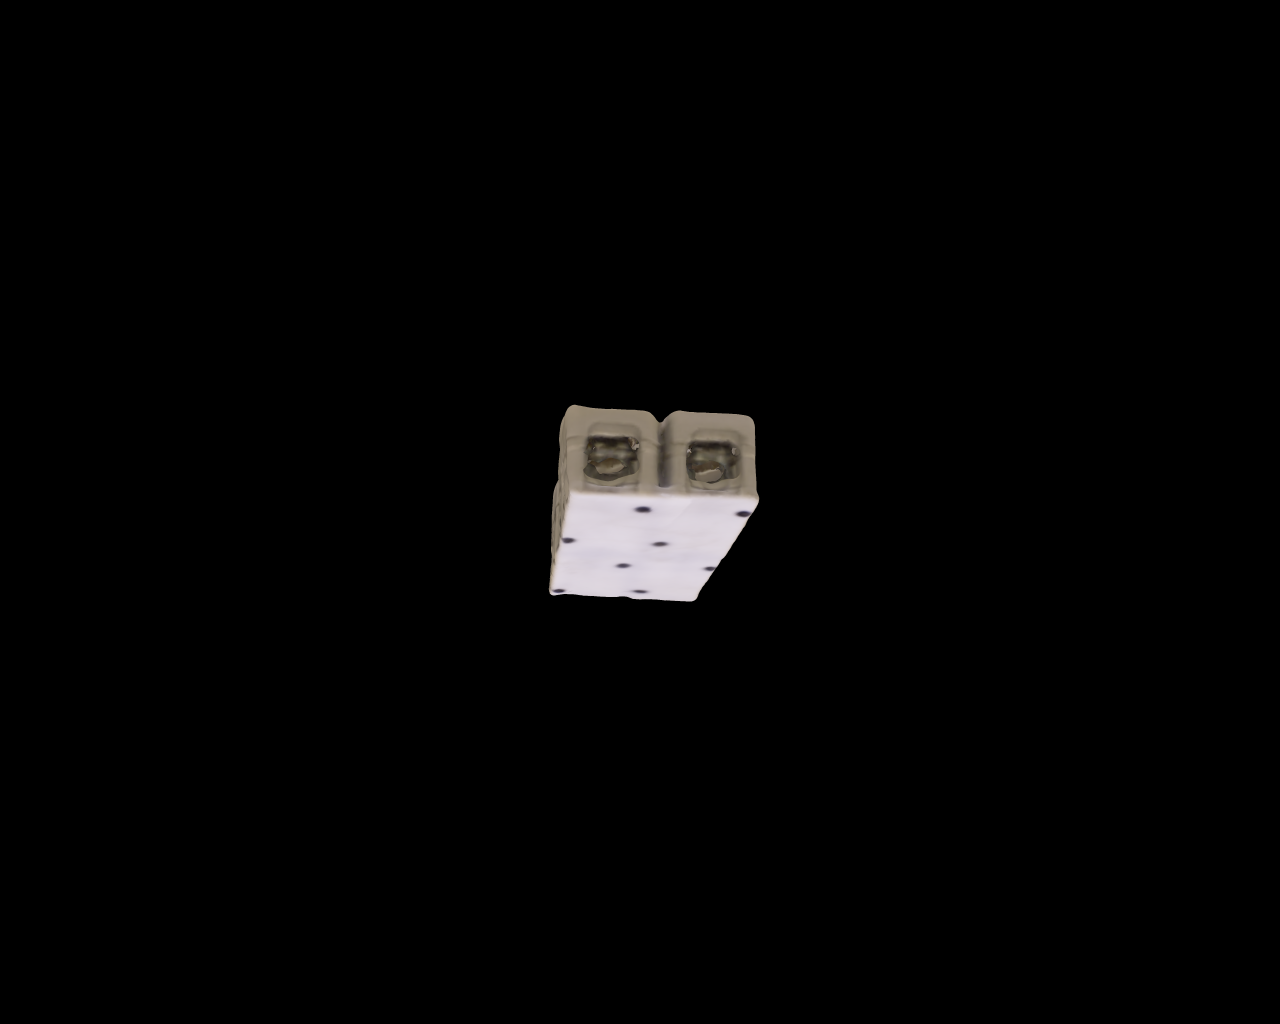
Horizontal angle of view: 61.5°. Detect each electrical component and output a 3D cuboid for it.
[{"bbox_3d":[0.001,-0.003,0.650,0.105,0.060,0.186,3,-22,-7],"label":"electrical component"}]
